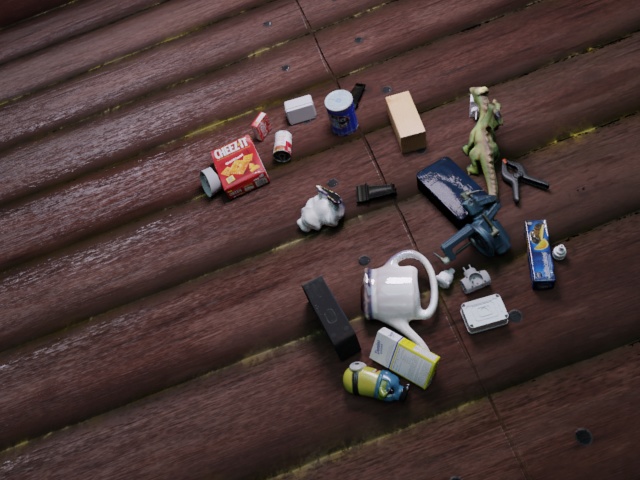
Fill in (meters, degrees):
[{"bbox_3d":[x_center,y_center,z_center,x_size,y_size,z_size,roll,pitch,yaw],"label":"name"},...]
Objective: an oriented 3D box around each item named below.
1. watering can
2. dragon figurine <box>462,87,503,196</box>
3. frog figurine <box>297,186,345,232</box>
[{"bbox_3d":[0.228,0.195,1.480,0.224,0.102,0.354,-3,68,13],"label":"watering can"},{"bbox_3d":[0.538,-0.328,1.649,0.122,0.237,0.420,-6,56,4],"label":"dragon figurine"},{"bbox_3d":[0.005,-0.087,1.723,0.139,0.123,0.157,38,110,21],"label":"frog figurine"}]
